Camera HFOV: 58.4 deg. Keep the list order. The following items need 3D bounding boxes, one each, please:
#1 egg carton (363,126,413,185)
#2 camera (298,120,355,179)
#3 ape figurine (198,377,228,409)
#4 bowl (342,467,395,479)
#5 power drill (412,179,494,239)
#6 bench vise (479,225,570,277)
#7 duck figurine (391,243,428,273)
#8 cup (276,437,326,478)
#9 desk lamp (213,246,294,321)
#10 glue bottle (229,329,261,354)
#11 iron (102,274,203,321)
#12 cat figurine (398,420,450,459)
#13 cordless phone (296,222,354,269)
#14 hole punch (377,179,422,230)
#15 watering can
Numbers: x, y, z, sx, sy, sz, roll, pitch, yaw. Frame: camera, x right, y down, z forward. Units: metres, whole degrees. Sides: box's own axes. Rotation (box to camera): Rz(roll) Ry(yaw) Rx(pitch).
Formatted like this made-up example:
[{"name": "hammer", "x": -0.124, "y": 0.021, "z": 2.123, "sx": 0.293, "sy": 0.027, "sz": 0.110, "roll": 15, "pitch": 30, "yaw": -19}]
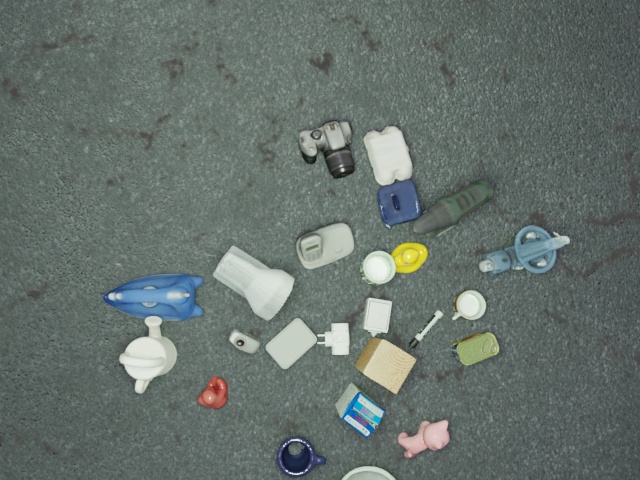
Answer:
[{"name": "egg carton", "x": 0.180, "y": -0.221, "z": 1.501, "sx": 0.107, "sy": 0.069, "sz": 0.150, "roll": -17, "pitch": 83, "yaw": -4}, {"name": "camera", "x": 0.027, "y": -0.229, "z": 1.480, "sx": 0.143, "sy": 0.101, "sz": 0.137, "roll": -18, "pitch": 83, "yaw": -4}, {"name": "ape figurine", "x": -0.261, "y": 0.377, "z": 1.390, "sx": 0.078, "sy": 0.092, "sz": 0.076, "roll": -23, "pitch": 84, "yaw": -5}, {"name": "bowl", "x": 0.115, "y": 0.625, "z": 1.381, "sx": 0.167, "sy": 0.074, "sz": 0.167, "roll": 0, "pitch": 82, "yaw": -2}, {"name": "power drill", "x": 0.311, "y": -0.065, "z": 1.415, "sx": 0.230, "sy": 0.208, "sz": 0.075, "roll": -31, "pitch": 84, "yaw": -6}, {"name": "bench vise", "x": 0.507, "y": 0.042, "z": 1.403, "sx": 0.207, "sy": 0.219, "sz": 0.121, "roll": -36, "pitch": 85, "yaw": -6}, {"name": "duck figurine", "x": 0.229, "y": 0.042, "z": 1.459, "sx": 0.104, "sy": 0.086, "sz": 0.077, "roll": -22, "pitch": 84, "yaw": -5}, {"name": "cup", "x": -0.044, "y": 0.515, "z": 1.379, "sx": 0.117, "sy": 0.095, "sz": 0.092, "roll": 8, "pitch": 82, "yaw": -1}, {"name": "desk lamp", "x": -0.165, "y": 0.097, "z": 1.371, "sx": 0.203, "sy": 0.213, "sz": 0.118, "roll": 32, "pitch": 82, "yaw": 2}, {"name": "glue bottle", "x": -0.185, "y": 0.243, "z": 1.371, "sx": 0.078, "sy": 0.173, "sz": 0.037, "roll": 30, "pitch": 82, "yaw": 2}, {"name": "iron", "x": -0.420, "y": 0.139, "z": 1.392, "sx": 0.258, "sy": 0.141, "sz": 0.119, "roll": -2, "pitch": 82, "yaw": -2}, {"name": "cat figurine", "x": 0.259, "y": 0.485, "z": 1.384, "sx": 0.128, "sy": 0.117, "sz": 0.067, "roll": -30, "pitch": 84, "yaw": -6}, {"name": "cordless phone", "x": 0.013, "y": 0.005, "z": 1.405, "sx": 0.147, "sy": 0.185, "sz": 0.094, "roll": -24, "pitch": 84, "yaw": -5}, {"name": "hole punch", "x": 0.202, "y": -0.092, "z": 1.473, "sx": 0.101, "sy": 0.091, "sz": 0.109, "roll": -14, "pitch": 83, "yaw": -4}, {"name": "watering can", "x": -0.409, "y": 0.270, "z": 1.348, "sx": 0.101, "sy": 0.194, "sz": 0.173, "roll": -11, "pitch": 83, "yaw": -3}]
